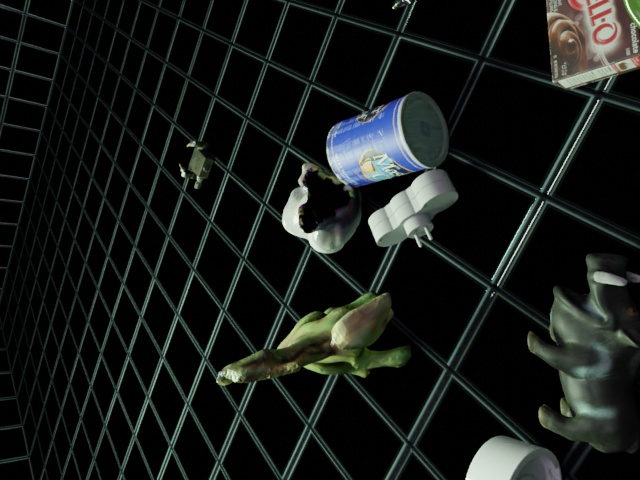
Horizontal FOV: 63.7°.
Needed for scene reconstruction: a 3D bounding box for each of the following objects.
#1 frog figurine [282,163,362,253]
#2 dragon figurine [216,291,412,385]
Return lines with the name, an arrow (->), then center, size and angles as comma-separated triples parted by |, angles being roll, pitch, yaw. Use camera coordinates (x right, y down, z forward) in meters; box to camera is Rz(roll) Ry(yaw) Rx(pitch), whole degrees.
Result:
frog figurine -> 0.003, -0.042, 0.833 | 0.157, 0.123, 0.139 | 107, 146, -71
dragon figurine -> -0.035, 0.155, 0.722 | 0.404, 0.243, 0.124 | -31, 68, 39
